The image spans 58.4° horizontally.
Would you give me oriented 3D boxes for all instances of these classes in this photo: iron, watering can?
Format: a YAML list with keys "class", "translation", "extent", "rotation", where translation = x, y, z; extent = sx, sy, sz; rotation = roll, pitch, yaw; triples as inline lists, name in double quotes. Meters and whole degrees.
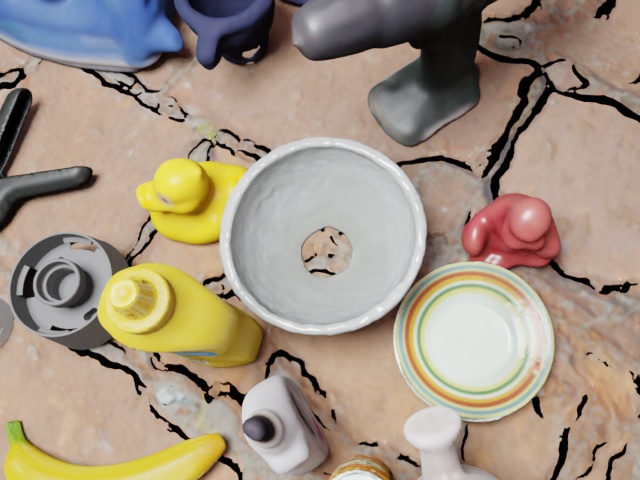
- class: "iron"
  translation: [-0.258, -0.251, 0.545]
  extent: [0.258, 0.141, 0.119]
  rotation: [5, 75, 6]
- class: "watering can"
  translation: [0.097, 0.198, 0.362]
  extent: [0.101, 0.194, 0.172]
  rotation: [-40, 75, -6]

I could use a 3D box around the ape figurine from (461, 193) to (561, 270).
- class: "ape figurine"
  translation: [0.161, -0.008, 0.468]
  extent: [0.077, 0.092, 0.076]
  rotation: [27, 78, 12]

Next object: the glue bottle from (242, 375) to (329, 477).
- class: "glue bottle"
  translation: [-0.029, 0.131, 0.402]
  extent: [0.037, 0.173, 0.078]
  rotation: [-34, 74, -5]

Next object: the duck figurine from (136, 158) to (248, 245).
- class: "duck figurine"
  translation: [-0.109, -0.043, 0.504]
  extent: [0.104, 0.086, 0.077]
  rotation: [-15, 74, 1]

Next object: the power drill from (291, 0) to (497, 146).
- class: "power drill"
  translation: [0.087, -0.162, 0.456]
  extent: [0.230, 0.208, 0.075]
  rotation: [-35, 74, -5]

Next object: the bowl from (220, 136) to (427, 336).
- class: "bowl"
  translation: [0.004, 0.002, 0.487]
  extent: [0.167, 0.075, 0.167]
  rotation: [-1, 74, 5]

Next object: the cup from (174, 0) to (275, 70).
- class: "cup"
  translation: [-0.084, -0.199, 0.540]
  extent: [0.091, 0.095, 0.118]
  rotation: [10, 75, 8]

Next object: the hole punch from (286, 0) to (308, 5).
- class: "hole punch"
  translation: [0.005, -0.293, 0.561]
  extent: [0.108, 0.091, 0.101]
  rotation: [17, 76, 9]
